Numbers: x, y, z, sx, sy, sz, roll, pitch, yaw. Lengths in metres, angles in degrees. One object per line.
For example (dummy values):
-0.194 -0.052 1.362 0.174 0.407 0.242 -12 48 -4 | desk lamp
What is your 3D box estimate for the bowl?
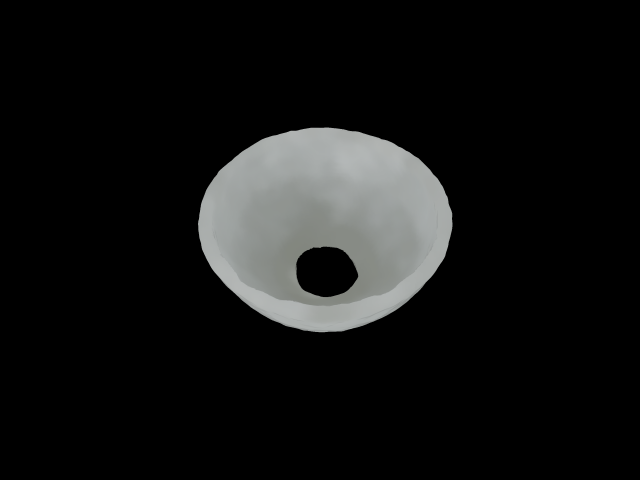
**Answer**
0.004 0.001 0.400 0.167 0.075 0.167 0 50 0 | bowl
